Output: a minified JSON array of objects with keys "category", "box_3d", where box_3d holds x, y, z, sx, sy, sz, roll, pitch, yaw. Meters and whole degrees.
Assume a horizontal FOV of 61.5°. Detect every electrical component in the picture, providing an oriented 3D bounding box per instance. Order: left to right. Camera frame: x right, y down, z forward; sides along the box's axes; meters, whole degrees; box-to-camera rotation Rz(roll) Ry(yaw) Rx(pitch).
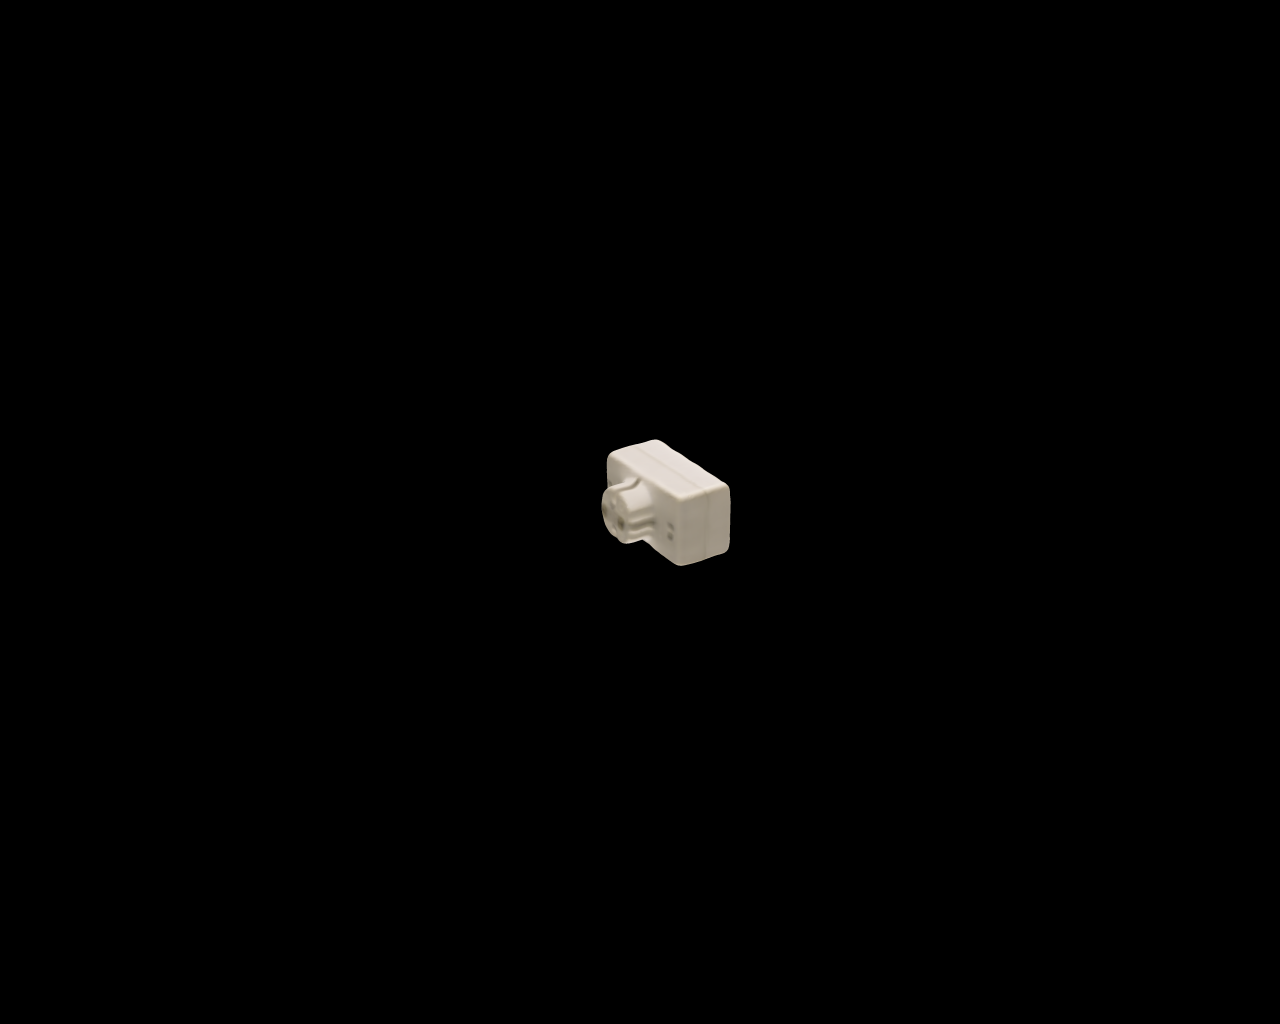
[{"category":"electrical component","box_3d":[0.001,-0.003,0.650,0.076,0.047,0.083,-16,31,-28]}]
